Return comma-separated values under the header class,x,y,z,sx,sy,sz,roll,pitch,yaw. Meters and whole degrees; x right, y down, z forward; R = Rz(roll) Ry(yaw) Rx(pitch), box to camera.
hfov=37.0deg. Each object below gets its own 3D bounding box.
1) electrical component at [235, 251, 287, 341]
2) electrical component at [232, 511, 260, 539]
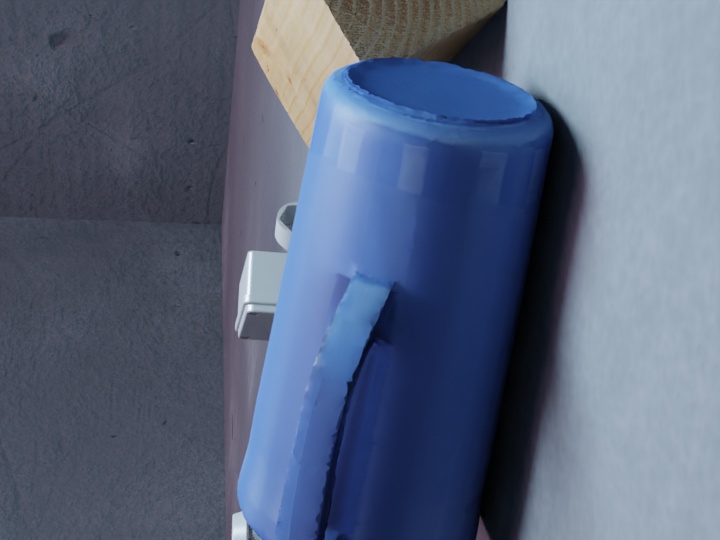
class,x,y,z,sx,sy,sz,roll,pitch,yaw
electrical component,-0.054,0.027,0.967,0.108,0.109,0.056,122,151,-70
electrical component,-0.088,0.243,0.977,0.048,0.055,0.066,-115,27,-73
